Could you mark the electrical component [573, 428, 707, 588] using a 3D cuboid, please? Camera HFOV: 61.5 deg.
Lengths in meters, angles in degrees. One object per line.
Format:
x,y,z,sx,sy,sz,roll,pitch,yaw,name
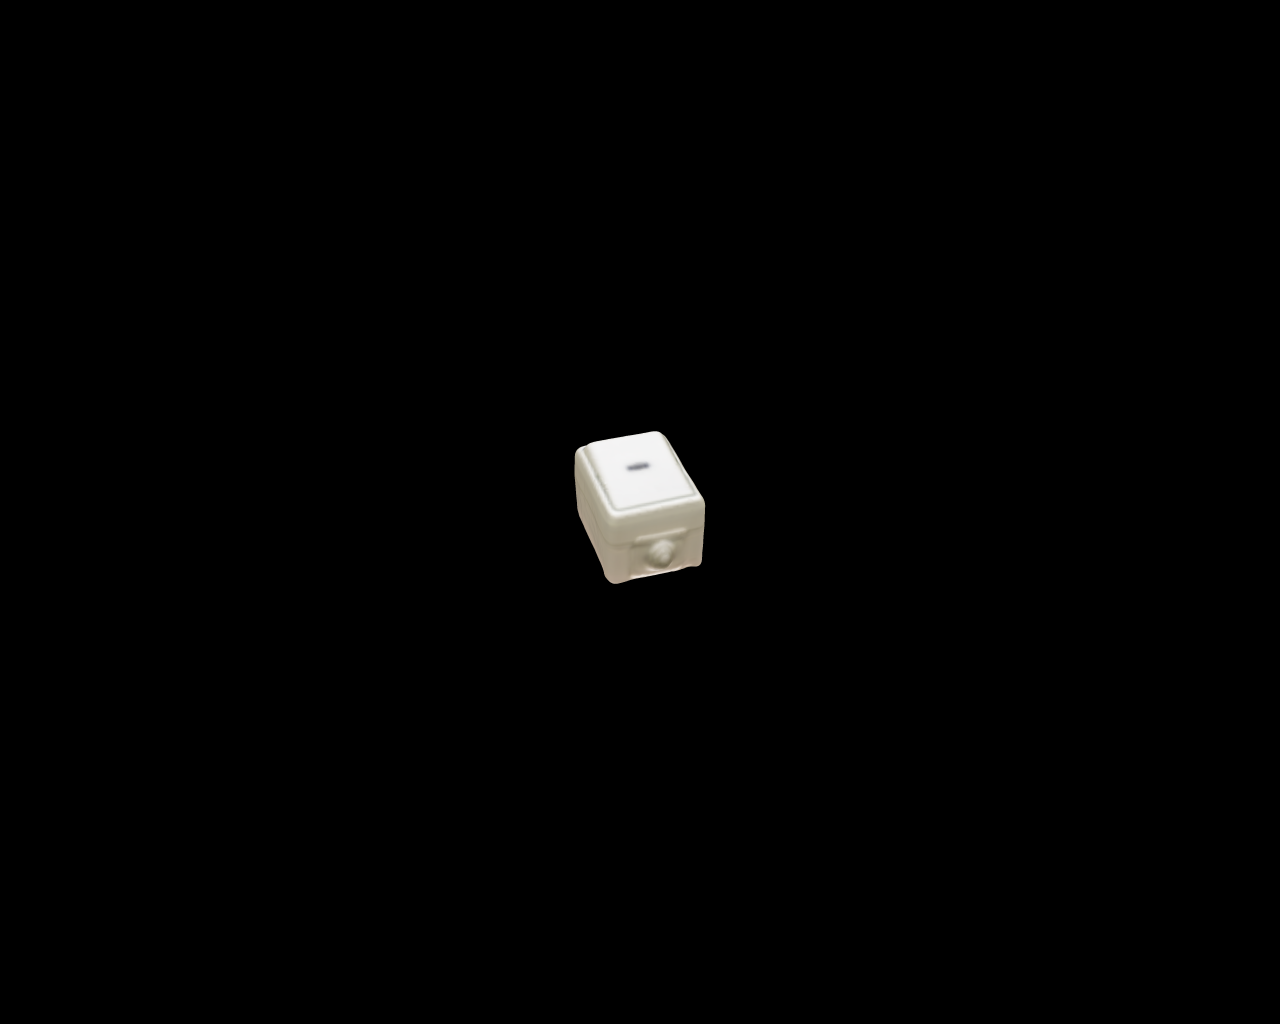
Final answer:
0.001,-0.003,0.650,0.062,0.061,0.096,-11,39,-14,electrical component
